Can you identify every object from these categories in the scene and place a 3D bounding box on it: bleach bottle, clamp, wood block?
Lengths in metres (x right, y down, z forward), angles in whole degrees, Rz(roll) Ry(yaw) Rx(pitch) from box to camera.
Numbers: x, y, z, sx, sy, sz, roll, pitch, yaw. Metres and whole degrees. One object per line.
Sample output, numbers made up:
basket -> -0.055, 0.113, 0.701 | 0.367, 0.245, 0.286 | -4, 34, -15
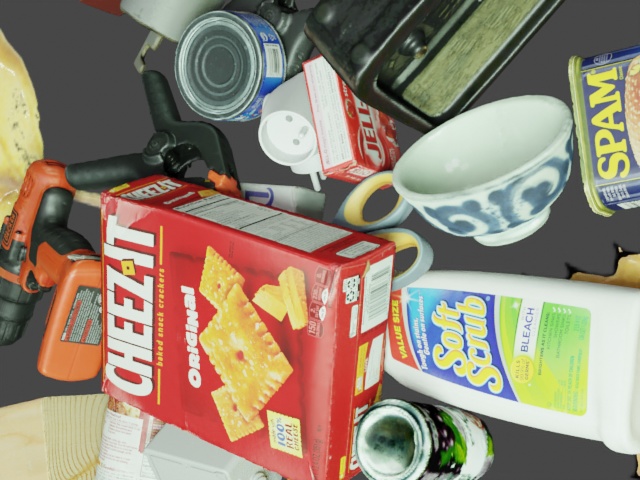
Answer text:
bleach bottle -> 0.096, 0.072, 0.711 | 0.251, 0.068, 0.102 | 3, 85, 37
clamp -> -0.031, -0.184, 0.842 | 0.210, 0.036, 0.164 | -39, 69, 28
wood block -> -0.274, 0.196, 0.933 | 0.206, 0.090, 0.090 | -16, 76, 32
clamp -> -0.120, -0.076, 0.851 | 0.172, 0.039, 0.120 | 19, 77, 35

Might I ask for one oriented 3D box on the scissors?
scissors -> -0.005, 0.001, 0.767 | 0.202, 0.016, 0.096 | -3, 68, 38

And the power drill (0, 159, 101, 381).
power drill -> -0.235, 0.042, 0.917 | 0.188, 0.057, 0.184 | 40, 116, 49

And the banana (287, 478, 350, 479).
banana -> 0.014, 0.171, 0.773 | 0.198, 0.037, 0.069 | 40, 89, 30

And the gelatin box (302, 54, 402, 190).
gelatin box -> 0.026, -0.085, 0.770 | 0.030, 0.073, 0.089 | -20, 73, 30

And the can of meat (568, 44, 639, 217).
can of meat -> 0.206, -0.072, 0.656 | 0.084, 0.057, 0.102 | -11, 79, 31

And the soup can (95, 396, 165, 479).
soup can -> -0.142, 0.163, 0.859 | 0.069, 0.068, 0.102 | 10, 91, 35

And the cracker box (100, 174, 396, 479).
cracker box -> -0.059, 0.059, 0.743 | 0.214, 0.071, 0.164 | 17, 113, 32

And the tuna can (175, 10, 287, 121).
tuna can -> -0.070, -0.134, 0.825 | 0.086, 0.033, 0.086 | 5, 99, 31

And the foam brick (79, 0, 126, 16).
foam brick -> -0.170, -0.239, 0.938 | 0.078, 0.051, 0.053 | -15, 77, 33

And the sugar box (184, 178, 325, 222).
sugar box -> -0.083, -0.001, 0.853 | 0.177, 0.048, 0.093 | 5, 87, 36
